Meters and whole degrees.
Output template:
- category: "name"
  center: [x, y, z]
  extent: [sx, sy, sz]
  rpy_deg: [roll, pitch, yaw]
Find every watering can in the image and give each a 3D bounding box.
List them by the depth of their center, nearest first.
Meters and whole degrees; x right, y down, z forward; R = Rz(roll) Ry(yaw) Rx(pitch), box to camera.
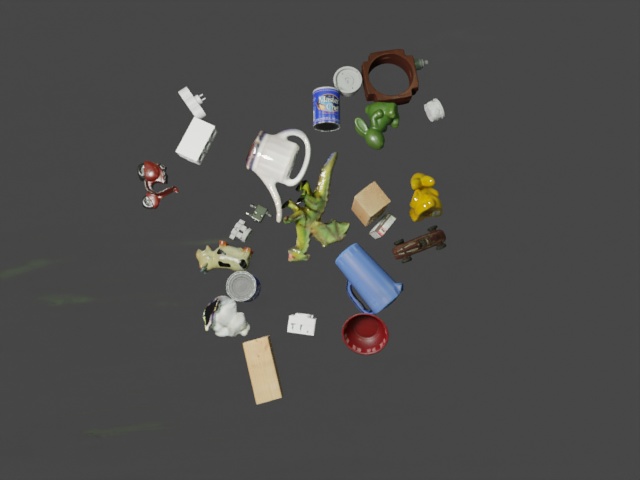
- category: "watering can"
  center: [-0.169, -0.256, 1.895]
  extent: [0.224, 0.104, 0.348]
  rpy_deg: [21, 88, 1]

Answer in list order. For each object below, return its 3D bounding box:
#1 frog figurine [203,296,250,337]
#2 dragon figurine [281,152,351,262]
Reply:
- category: "frog figurine"
  center: [-0.322, 0.273, 1.808]
  extent: [0.158, 0.122, 0.139]
  rpy_deg: [23, 70, -32]
- category: "dragon figurine"
  center: [0.006, -0.094, 1.862]
  extent: [0.240, 0.123, 0.412]
  rpy_deg: [42, 84, -20]
